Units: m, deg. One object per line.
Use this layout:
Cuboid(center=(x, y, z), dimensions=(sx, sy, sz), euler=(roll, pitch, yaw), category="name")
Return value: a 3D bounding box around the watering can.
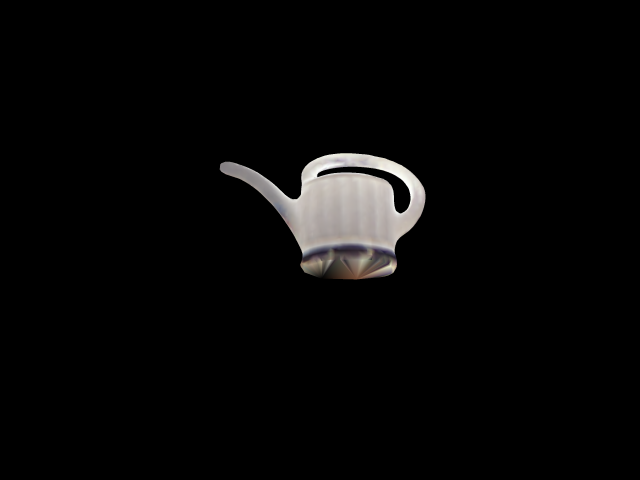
Cuboid(center=(0.003, -0.043, 0.850), dimensions=(0.348, 0.229, 0.102), euler=(0, -24, 0), category="watering can")
